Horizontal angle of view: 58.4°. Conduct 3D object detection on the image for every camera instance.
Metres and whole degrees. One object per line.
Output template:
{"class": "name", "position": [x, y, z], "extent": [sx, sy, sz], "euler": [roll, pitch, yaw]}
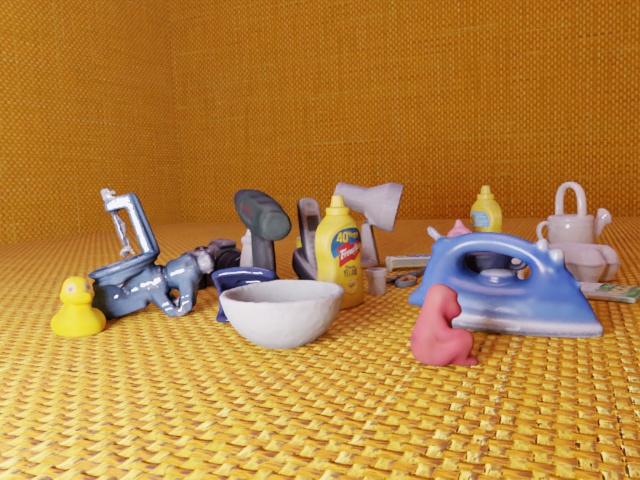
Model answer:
{"class": "camera", "position": [-0.211, 0.051, 1.229], "extent": [0.144, 0.101, 0.136], "euler": [-7, 7, -38]}

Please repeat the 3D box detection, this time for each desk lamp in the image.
{"class": "desk lamp", "position": [0.111, -0.039, 1.432], "extent": [0.203, 0.213, 0.118], "euler": [-1, 6, 10]}

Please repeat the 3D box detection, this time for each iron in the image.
{"class": "iron", "position": [0.259, 0.052, 0.808], "extent": [0.257, 0.141, 0.119], "euler": [2, 7, 34]}

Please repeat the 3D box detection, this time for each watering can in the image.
{"class": "watering can", "position": [0.580, -0.037, 1.314], "extent": [0.173, 0.194, 0.100], "euler": [-6, 7, -32]}

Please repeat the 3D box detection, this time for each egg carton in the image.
{"class": "egg carton", "position": [0.515, 0.045, 1.149], "extent": [0.107, 0.069, 0.149], "euler": [-6, 7, -32]}

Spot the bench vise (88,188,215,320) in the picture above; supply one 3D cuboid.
{"class": "bench vise", "position": [-0.292, 0.020, 0.969], "extent": [0.208, 0.220, 0.121], "euler": [-5, 6, -24]}

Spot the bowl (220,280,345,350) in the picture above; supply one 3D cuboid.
{"class": "bowl", "position": [-0.048, 0.103, 0.766], "extent": [0.167, 0.075, 0.167], "euler": [-2, 6, 0]}

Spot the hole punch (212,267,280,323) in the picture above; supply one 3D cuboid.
{"class": "hole punch", "position": [-0.114, 0.082, 0.919], "extent": [0.108, 0.091, 0.101], "euler": [-2, 6, 6]}

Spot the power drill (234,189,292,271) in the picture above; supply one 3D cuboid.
{"class": "power drill", "position": [-0.114, 0.009, 1.062], "extent": [0.076, 0.208, 0.229], "euler": [-5, 6, -24]}

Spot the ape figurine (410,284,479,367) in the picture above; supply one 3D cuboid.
{"class": "ape figurine", "position": [0.142, 0.096, 0.662], "extent": [0.076, 0.092, 0.078], "euler": [-2, 6, 6]}

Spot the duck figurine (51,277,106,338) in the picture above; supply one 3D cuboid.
{"class": "duck figurine", "position": [-0.375, 0.098, 0.885], "extent": [0.078, 0.086, 0.104], "euler": [-7, 7, -36]}

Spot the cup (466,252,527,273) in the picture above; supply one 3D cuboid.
{"class": "cup", "position": [0.283, 0.061, 0.947], "extent": [0.117, 0.095, 0.092], "euler": [0, 6, 20]}

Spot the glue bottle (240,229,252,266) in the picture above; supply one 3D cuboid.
{"class": "glue bottle", "position": [-0.132, 0.018, 1.162], "extent": [0.037, 0.173, 0.078], "euler": [1, 7, 31]}

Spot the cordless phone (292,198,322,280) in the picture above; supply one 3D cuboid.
{"class": "cordless phone", "position": [0.011, 0.004, 1.178], "extent": [0.093, 0.185, 0.148], "euler": [3, 8, 42]}

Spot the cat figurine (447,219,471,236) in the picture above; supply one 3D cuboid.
{"class": "cat figurine", "position": [0.339, 0.010, 1.328], "extent": [0.128, 0.118, 0.067], "euler": [-7, 7, -38]}
